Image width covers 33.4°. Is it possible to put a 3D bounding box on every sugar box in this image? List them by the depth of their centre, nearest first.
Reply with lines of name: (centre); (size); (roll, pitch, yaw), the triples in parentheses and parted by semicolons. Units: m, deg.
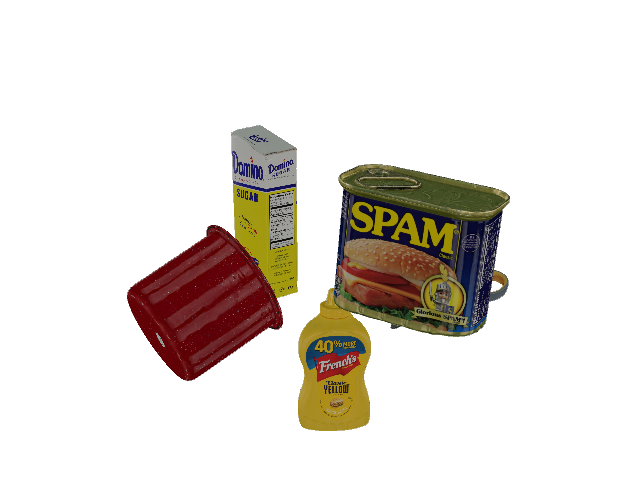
sugar box: (-0.063, -0.032, 1.201); (0.048, 0.176, 0.093); (-15, 28, -25)

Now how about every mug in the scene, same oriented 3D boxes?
mug: (-0.093, 0.046, 0.792); (0.081, 0.093, 0.117); (-35, 28, -19)

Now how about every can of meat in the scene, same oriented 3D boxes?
can of meat: (0.059, 0.006, 0.659); (0.102, 0.084, 0.057); (15, 22, 25)

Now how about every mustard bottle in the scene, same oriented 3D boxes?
mustard bottle: (0.019, 0.155, 1.413); (0.096, 0.192, 0.058); (-1, 17, -5)

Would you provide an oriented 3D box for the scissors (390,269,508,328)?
scissors: (0.134, 0.055, 1.242); (0.201, 0.016, 0.096); (-10, 39, -34)
